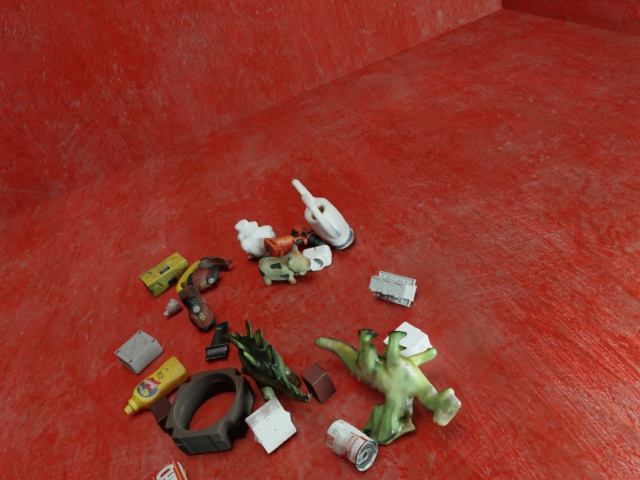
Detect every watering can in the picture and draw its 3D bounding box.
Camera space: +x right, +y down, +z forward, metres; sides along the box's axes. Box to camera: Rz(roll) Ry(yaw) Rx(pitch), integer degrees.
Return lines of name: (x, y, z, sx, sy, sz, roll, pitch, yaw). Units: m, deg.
watering can: (0.006, -0.092, 1.821, 0.104, 0.221, 0.354, -40, 32, 5)

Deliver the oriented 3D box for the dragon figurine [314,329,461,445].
dragon figurine: (0.138, 0.344, 1.202, 0.408, 0.120, 0.248, -8, 56, 35)

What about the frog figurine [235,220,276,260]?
frog figurine: (-0.233, -0.012, 1.888, 0.139, 0.156, 0.124, -35, 36, -20)
